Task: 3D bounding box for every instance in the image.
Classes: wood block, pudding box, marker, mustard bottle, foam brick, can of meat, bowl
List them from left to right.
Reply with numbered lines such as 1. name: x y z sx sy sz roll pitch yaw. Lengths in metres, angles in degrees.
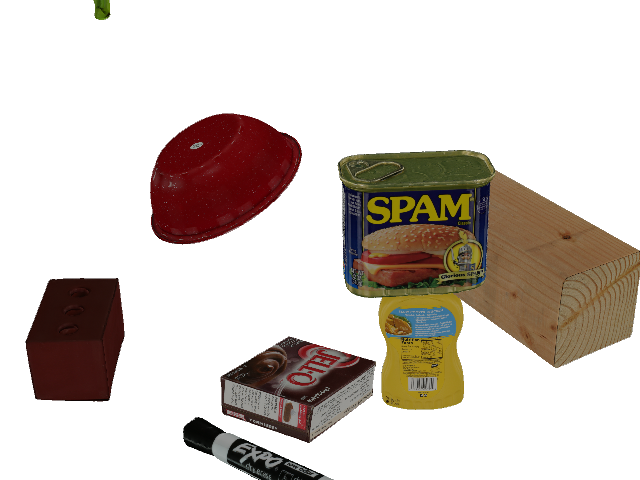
1. foam brick: -0.170 0.069 0.749 0.053 0.051 0.078 0 31 -1
2. bowl: -0.101 -0.070 1.000 0.162 0.055 0.162 -22 33 15
3. marker: -0.035 0.129 0.616 0.121 0.020 0.020 16 10 38
4. pudding box: -0.018 0.124 0.905 0.090 0.039 0.113 12 21 28
5. can of meat: 0.063 -0.011 0.718 0.102 0.084 0.057 -2 25 -2
6. mustard bottle: 0.115 0.098 1.220 0.096 0.192 0.058 -1 23 6
7. wood block: 0.179 0.016 0.967 0.090 0.090 0.206 -17 32 -26

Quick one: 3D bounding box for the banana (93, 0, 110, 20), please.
1. banana: -0.228 -0.212 0.779 0.198 0.069 0.037 15 -37 17
